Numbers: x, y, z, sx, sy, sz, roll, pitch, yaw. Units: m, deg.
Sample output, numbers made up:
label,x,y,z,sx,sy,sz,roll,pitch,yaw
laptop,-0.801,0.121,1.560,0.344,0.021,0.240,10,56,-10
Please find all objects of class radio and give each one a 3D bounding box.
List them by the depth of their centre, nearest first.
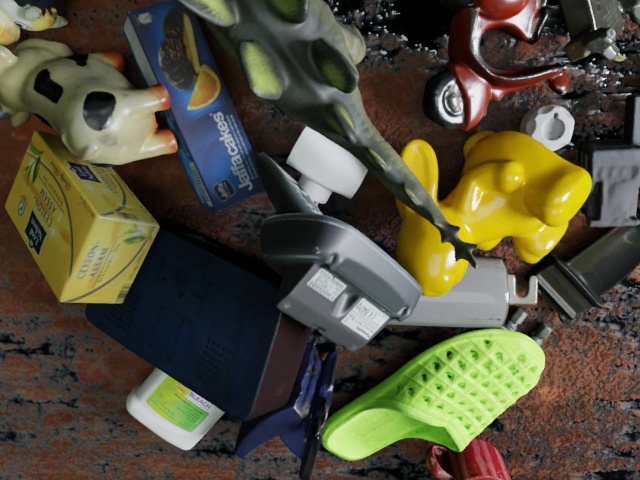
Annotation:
label,x,y,z,sx,sy,sz,roll,pitch,yaw
radio,-0.122,0.067,0.542,0.230,0.073,0.131,23,97,25

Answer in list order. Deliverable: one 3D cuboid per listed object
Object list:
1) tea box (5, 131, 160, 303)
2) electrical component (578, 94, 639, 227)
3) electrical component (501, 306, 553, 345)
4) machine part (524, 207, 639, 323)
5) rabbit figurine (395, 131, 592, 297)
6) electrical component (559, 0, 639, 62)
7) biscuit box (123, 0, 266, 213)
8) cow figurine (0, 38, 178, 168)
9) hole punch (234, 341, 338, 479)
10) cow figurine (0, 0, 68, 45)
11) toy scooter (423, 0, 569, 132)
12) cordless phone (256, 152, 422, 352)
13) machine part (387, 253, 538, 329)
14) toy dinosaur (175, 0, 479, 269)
label,x,y,z,sx,sy,sz,roll,pitch,yaw
tea box,-0.241,-0.025,0.534,0.170,0.068,0.098,39,107,34
electrical component,0.281,-0.077,0.519,0.048,0.075,0.119,-2,110,16
electrical component,0.215,0.122,0.610,0.063,0.021,0.094,33,105,-5
machine part,0.293,0.022,0.567,0.139,0.039,0.084,-40,91,17
rabbit figurine,0.137,-0.027,0.507,0.173,0.121,0.162,-42,76,-7
electrical component,0.257,-0.203,0.483,0.102,0.045,0.078,-41,119,-29
biscuit box,-0.123,-0.128,0.536,0.063,0.059,0.202,-27,105,-20
cow figurine,-0.240,-0.134,0.514,0.195,0.127,0.085,40,140,30
hole punch,-0.033,0.180,0.593,0.092,0.142,0.115,18,118,3
cow figurine,-0.270,-0.264,0.519,0.098,0.068,0.167,17,107,-7
toy scooter,0.173,-0.191,0.499,0.135,0.075,0.183,4,105,-3
cordless phone,0.000,-0.002,0.501,0.089,0.184,0.146,-43,131,11
machine part,0.106,0.053,0.571,0.243,0.079,0.079,2,106,3
toy dinosaur,-0.028,-0.165,0.458,0.471,0.198,0.105,44,107,-6
